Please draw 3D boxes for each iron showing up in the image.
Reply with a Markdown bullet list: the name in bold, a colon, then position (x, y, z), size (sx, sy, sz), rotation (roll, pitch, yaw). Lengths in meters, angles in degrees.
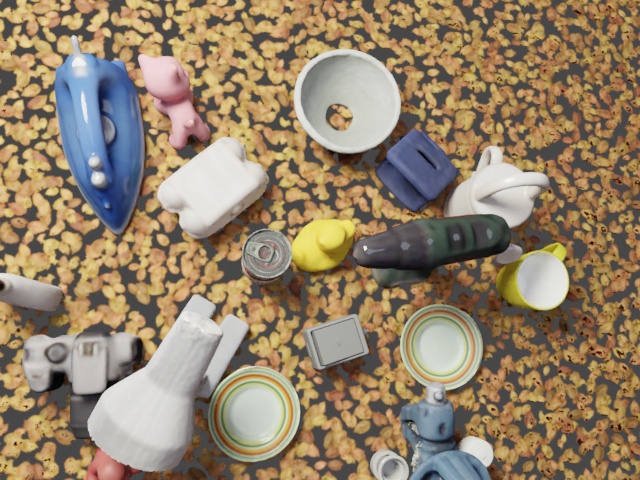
- **iron**: position (-0.308, -0.143, 0.796), size (0.119, 0.141, 0.258), rotation (-11, 82, -11)

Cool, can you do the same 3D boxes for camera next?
- **camera**: position (-0.313, 0.192, 0.758), size (0.143, 0.100, 0.137), rotation (-2, 81, -10)

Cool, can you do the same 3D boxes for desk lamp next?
- **desk lamp**: position (-0.181, 0.168, 0.726), size (0.118, 0.213, 0.203), rotation (30, 77, -3)

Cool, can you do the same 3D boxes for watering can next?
- **watering can**: position (0.268, -0.055, 0.850), size (0.101, 0.194, 0.173), rotation (-23, 84, -12)

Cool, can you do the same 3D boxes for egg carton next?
- **egg carton**: position (-0.156, -0.077, 0.847), size (0.150, 0.069, 0.107), rotation (-42, 89, -13)

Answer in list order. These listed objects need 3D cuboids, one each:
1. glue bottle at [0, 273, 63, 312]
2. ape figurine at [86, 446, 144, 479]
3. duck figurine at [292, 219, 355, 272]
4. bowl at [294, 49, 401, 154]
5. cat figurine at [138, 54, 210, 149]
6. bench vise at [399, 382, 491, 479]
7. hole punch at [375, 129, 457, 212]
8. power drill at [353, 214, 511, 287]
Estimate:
- **glue bottle**: position (-0.391, 0.063, 0.730), size (0.078, 0.173, 0.037), rotation (15, 78, -6)
- **ape figurine**: position (-0.270, 0.301, 0.751), size (0.078, 0.092, 0.076), rotation (-3, 81, -10)
- **duck figurine**: position (0.008, 0.003, 0.852), size (0.105, 0.086, 0.077), rotation (-30, 86, -13)
- **bowl**: position (0.038, -0.207, 0.899), size (0.167, 0.074, 0.167), rotation (2, 80, -9)
- **cat figurine**: position (-0.212, -0.210, 0.835), size (0.067, 0.117, 0.128), rotation (-26, 85, -12)
- **bench vise**: position (0.162, 0.305, 0.757), size (0.121, 0.219, 0.207), rotation (-22, 84, -12)
- **hole punch**: position (0.155, -0.116, 0.894), size (0.108, 0.091, 0.101), rotation (45, 77, 0)
- **power drill**: position (0.138, 0.016, 0.809), size (0.230, 0.208, 0.075), rotation (-11, 82, -11)
